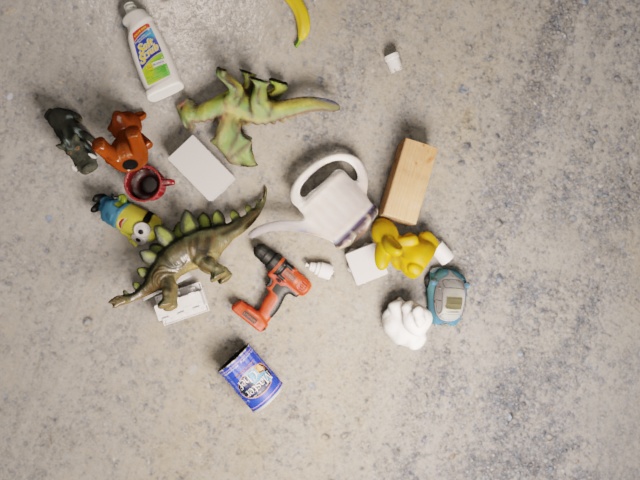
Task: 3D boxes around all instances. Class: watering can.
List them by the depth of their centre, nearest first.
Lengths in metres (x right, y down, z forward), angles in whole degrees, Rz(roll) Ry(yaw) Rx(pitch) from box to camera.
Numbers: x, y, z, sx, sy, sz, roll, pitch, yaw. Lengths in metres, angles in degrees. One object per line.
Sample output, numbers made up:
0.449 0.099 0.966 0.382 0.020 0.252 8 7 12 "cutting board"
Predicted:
0.004 -0.067 1.322 0.350 0.103 0.224 -44 93 -11 "watering can"

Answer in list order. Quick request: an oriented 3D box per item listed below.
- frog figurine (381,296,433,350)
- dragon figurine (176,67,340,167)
0.225 0.216 1.310 0.123 0.159 0.137 -22 92 -1 "frog figurine"
-0.175 -0.307 1.341 0.410 0.124 0.240 18 106 -1 "dragon figurine"
